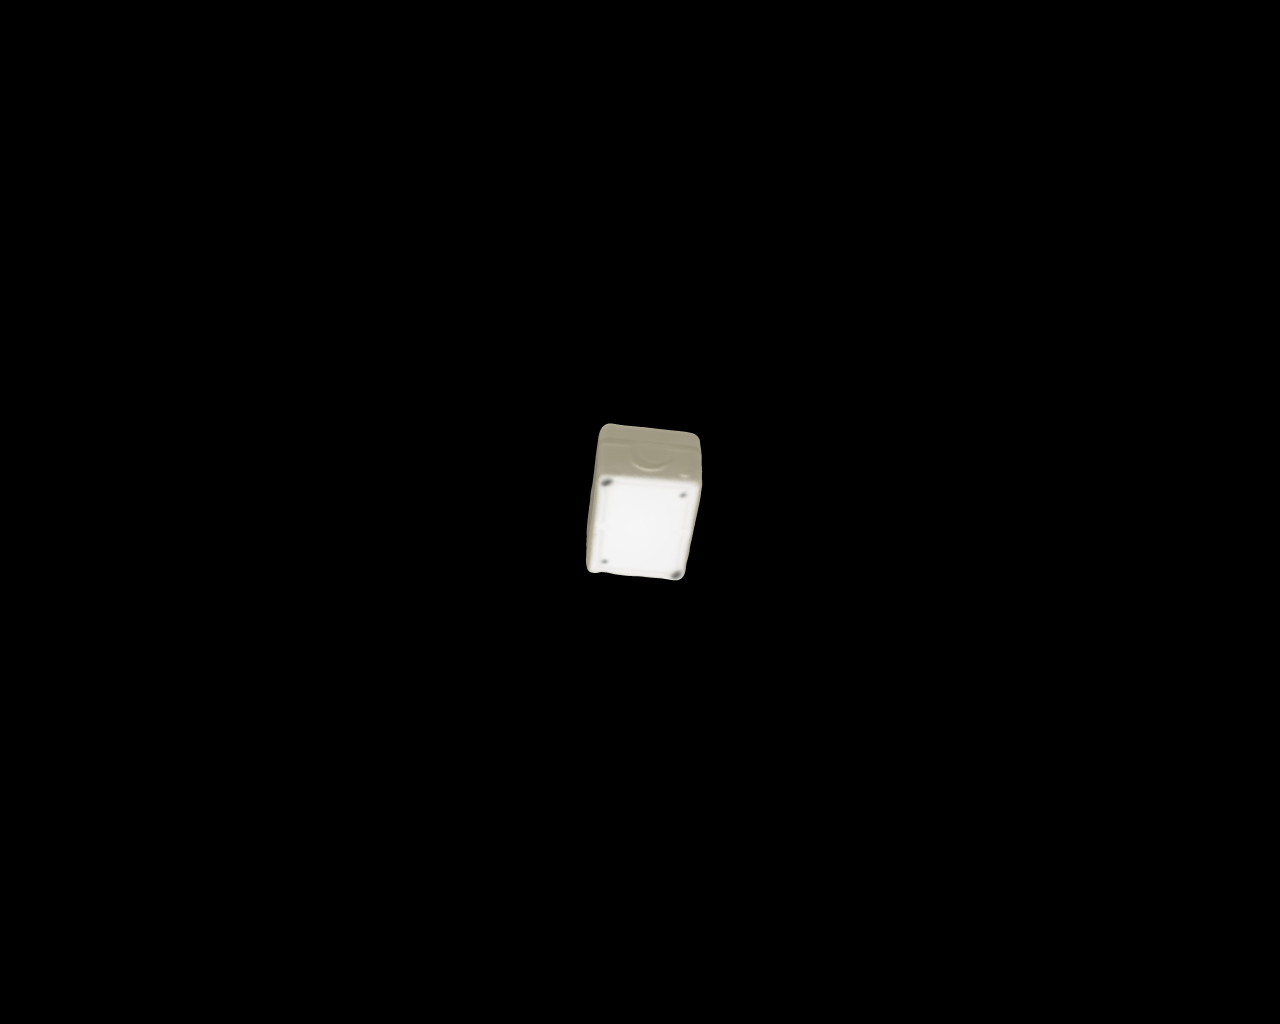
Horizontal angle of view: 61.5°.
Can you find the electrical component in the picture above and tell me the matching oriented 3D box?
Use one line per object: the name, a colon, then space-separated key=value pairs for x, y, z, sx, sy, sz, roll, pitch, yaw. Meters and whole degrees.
electrical component: x=0.001 y=-0.003 z=0.650 sx=0.062 sy=0.096 sz=0.061 roll=5 pitch=40 yaw=-4
